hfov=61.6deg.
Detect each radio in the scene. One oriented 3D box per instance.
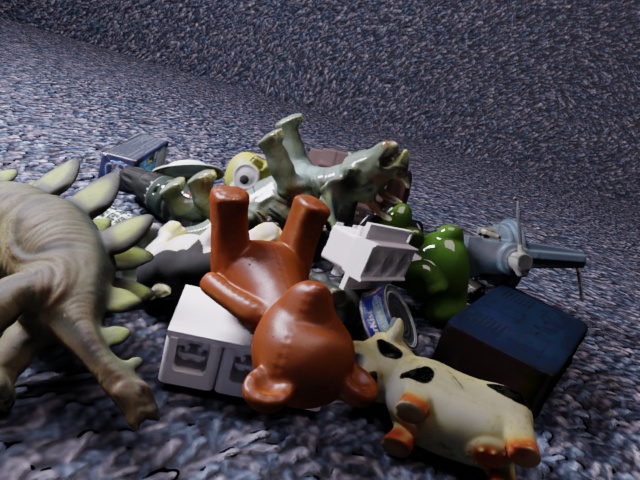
[{"bbox_3d":[0.246,0.132,0.682,0.131,0.073,0.229,28,24,29],"label":"radio"}]

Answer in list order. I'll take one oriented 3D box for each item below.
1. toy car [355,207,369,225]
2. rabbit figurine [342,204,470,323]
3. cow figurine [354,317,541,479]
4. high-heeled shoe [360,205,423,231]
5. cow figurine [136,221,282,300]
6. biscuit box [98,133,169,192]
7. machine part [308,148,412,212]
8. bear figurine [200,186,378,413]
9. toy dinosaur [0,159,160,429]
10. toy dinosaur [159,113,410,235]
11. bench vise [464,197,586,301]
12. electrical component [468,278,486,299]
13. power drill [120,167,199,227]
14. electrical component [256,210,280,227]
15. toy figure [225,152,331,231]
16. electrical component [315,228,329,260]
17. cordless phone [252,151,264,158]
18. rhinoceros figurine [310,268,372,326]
[{"bbox_3d":[0.084,-0.036,1.040,0.202,0.053,0.089,15,22,-6],"label":"toy car"},{"bbox_3d":[0.117,0.040,0.751,0.170,0.158,0.121,-4,34,-11],"label":"rabbit figurine"},{"bbox_3d":[0.103,0.146,0.512,0.195,0.085,0.127,19,25,13],"label":"cow figurine"},{"bbox_3d":[0.136,-0.030,0.894,0.086,0.145,0.249,45,40,14],"label":"high-heeled shoe"},{"bbox_3d":[-0.118,0.023,0.567,0.167,0.068,0.098,-7,32,30],"label":"cow figurine"},{"bbox_3d":[-0.339,-0.145,0.986,0.063,0.059,0.203,16,19,-5],"label":"biscuit box"},{"bbox_3d":[0.075,-0.110,1.059,0.201,0.087,0.201,14,2,11],"label":"machine part"},{"bbox_3d":[-0.028,0.043,0.438,0.120,0.131,0.196,6,16,-23],"label":"bear figurine"},{"bbox_3d":[-0.278,0.000,0.502,0.472,0.105,0.198,36,43,27],"label":"toy dinosaur"},{"bbox_3d":[-0.078,-0.034,0.722,0.405,0.192,0.131,-28,16,5],"label":"toy dinosaur"},{"bbox_3d":[0.318,0.024,0.846,0.241,0.128,0.223,5,-9,-9],"label":"bench vise"},{"bbox_3d":[0.247,0.076,0.907,0.063,0.021,0.094,30,22,32],"label":"electrical component"},{"bbox_3d":[-0.183,-0.072,0.883,0.232,0.086,0.207,31,20,32],"label":"power drill"},{"bbox_3d":[-0.088,0.009,0.659,0.102,0.078,0.045,-19,51,10],"label":"electrical component"},{"bbox_3d":[-0.058,-0.072,0.818,0.180,0.082,0.089,18,6,-11],"label":"toy figure"},{"bbox_3d":[-0.002,-0.003,0.883,0.119,0.047,0.075,18,20,3],"label":"electrical component"},{"bbox_3d":[-0.062,-0.077,1.004,0.184,0.089,0.146,55,-10,19],"label":"cordless phone"},{"bbox_3d":[-0.019,0.074,0.642,0.190,0.073,0.112,4,13,-28],"label":"rhinoceros figurine"}]
